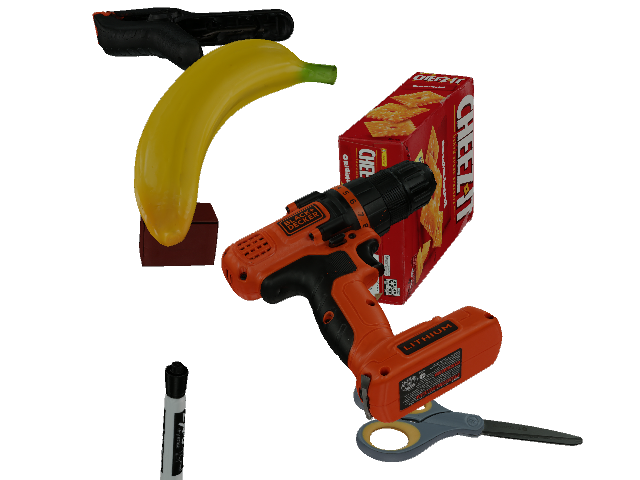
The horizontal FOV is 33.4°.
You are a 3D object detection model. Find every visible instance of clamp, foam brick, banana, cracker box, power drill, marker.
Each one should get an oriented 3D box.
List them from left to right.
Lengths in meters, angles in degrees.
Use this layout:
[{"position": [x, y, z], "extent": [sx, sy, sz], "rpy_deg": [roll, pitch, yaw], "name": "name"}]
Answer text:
[{"position": [-0.120, 0.152, 0.877], "extent": [0.020, 0.121, 0.020], "rpy_deg": [5, 26, -3], "name": "marker"}, {"position": [-0.150, -0.007, 1.122], "extent": [0.078, 0.051, 0.053], "rpy_deg": [-1, 24, -13], "name": "foam brick"}, {"position": [-0.108, -0.166, 0.848], "extent": [0.172, 0.039, 0.120], "rpy_deg": [20, 29, 41], "name": "clamp"}, {"position": [-0.060, -0.070, 0.610], "extent": [0.070, 0.037, 0.197], "rpy_deg": [20, 44, 18], "name": "banana"}, {"position": [0.045, 0.029, 0.773], "extent": [0.184, 0.057, 0.188], "rpy_deg": [-29, 49, -16], "name": "power drill"}, {"position": [0.090, -0.057, 1.044], "extent": [0.072, 0.164, 0.213], "rpy_deg": [9, 27, 23], "name": "cracker box"}]

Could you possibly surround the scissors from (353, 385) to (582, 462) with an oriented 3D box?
[{"position": [0.118, 0.171, 0.922], "extent": [0.202, 0.016, 0.096], "rpy_deg": [18, 42, 14], "name": "scissors"}]
